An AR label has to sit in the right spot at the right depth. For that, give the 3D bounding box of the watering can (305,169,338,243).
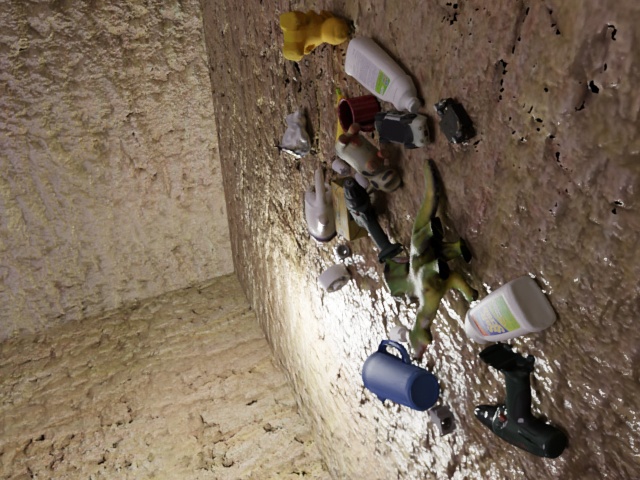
[{"bbox_3d":[0.005,-0.083,1.649,0.356,0.104,0.219,-93,-1,-54],"label":"watering can"}]

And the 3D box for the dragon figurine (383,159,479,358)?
[{"bbox_3d":[0.212,0.048,1.149,0.239,0.122,0.418,-34,54,49],"label":"dragon figurine"}]

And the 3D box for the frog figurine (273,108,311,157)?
[{"bbox_3d":[-0.077,-0.372,1.782,0.159,0.122,0.138,-66,17,3],"label":"frog figurine"}]
